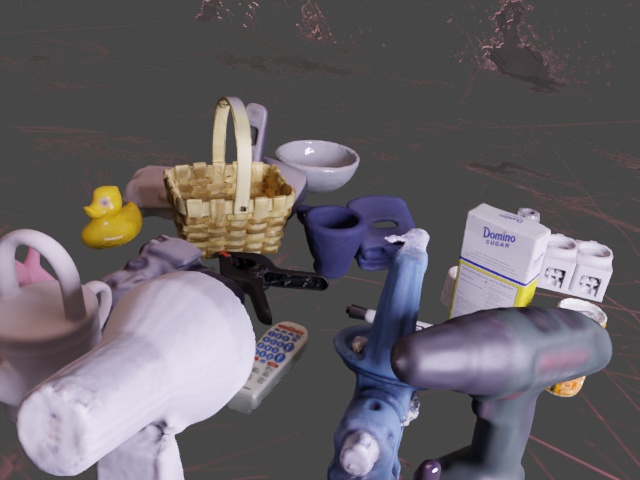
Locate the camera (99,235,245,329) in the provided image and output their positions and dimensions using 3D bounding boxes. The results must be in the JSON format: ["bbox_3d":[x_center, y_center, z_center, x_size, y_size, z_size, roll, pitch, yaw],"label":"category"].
[{"bbox_3d":[-0.173,0.062,0.702,0.136,0.101,0.143,20,31,25],"label":"camera"}]

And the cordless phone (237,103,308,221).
[{"bbox_3d":[-0.090,-0.135,0.994,0.147,0.185,0.094,21,32,26],"label":"cordless phone"}]

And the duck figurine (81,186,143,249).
[{"bbox_3d":[-0.324,-0.044,0.888,0.077,0.086,0.105,19,31,23],"label":"duck figurine"}]

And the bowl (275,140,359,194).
[{"bbox_3d":[-0.008,-0.137,1.130,0.167,0.075,0.167,4,28,-2],"label":"bowl"}]

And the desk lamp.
[{"bbox_3d":[-0.137,0.151,0.424,0.117,0.214,0.203,13,29,13],"label":"desk lamp"}]

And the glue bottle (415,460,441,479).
[{"bbox_3d":[0.062,0.212,0.389,0.078,0.173,0.037,4,28,-3],"label":"glue bottle"}]

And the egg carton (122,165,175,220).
[{"bbox_3d":[-0.256,-0.080,0.984,0.150,0.069,0.107,3,28,-5],"label":"egg carton"}]

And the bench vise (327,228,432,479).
[{"bbox_3d":[0.074,0.113,0.526,0.121,0.220,0.207,4,28,-2],"label":"bench vise"}]

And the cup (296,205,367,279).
[{"bbox_3d":[0.008,0.003,0.851,0.117,0.095,0.092,25,34,32],"label":"cup"}]

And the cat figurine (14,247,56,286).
[{"bbox_3d":[-0.360,0.050,0.672,0.067,0.118,0.128,6,28,2],"label":"cat figurine"}]

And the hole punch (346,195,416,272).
[{"bbox_3d":[0.100,-0.013,0.901,0.109,0.091,0.101,-5,30,-19],"label":"hole punch"}]

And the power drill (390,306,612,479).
[{"bbox_3d":[0.145,0.146,0.490,0.230,0.208,0.075,-11,32,-28],"label":"power drill"}]

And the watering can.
[{"bbox_3d":[-0.267,0.084,0.546,0.101,0.194,0.173,5,28,0],"label":"watering can"}]
